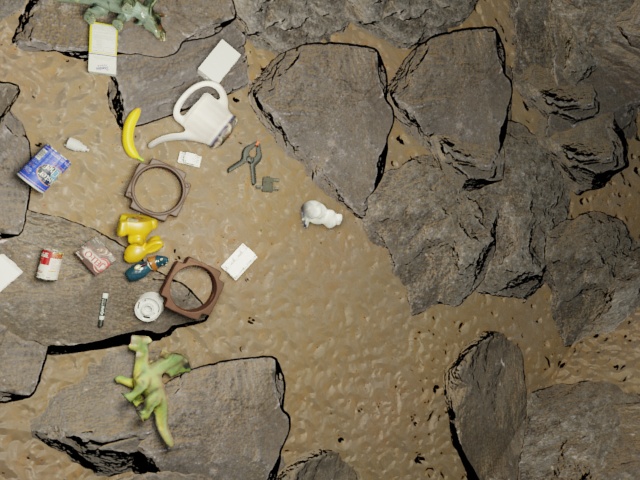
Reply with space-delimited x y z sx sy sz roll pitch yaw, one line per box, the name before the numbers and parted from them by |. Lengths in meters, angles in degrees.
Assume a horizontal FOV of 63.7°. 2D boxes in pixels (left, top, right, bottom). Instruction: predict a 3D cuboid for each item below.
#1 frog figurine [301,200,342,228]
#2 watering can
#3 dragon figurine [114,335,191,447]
frog figurine | 0.006 -0.103 2.051 0.159 0.125 0.135 -10 -25 -1
watering can | -0.455 -0.424 1.916 0.223 0.349 0.104 39 -4 -16
dragon figurine | -0.576 0.518 1.866 0.246 0.407 0.121 -40 14 -23
